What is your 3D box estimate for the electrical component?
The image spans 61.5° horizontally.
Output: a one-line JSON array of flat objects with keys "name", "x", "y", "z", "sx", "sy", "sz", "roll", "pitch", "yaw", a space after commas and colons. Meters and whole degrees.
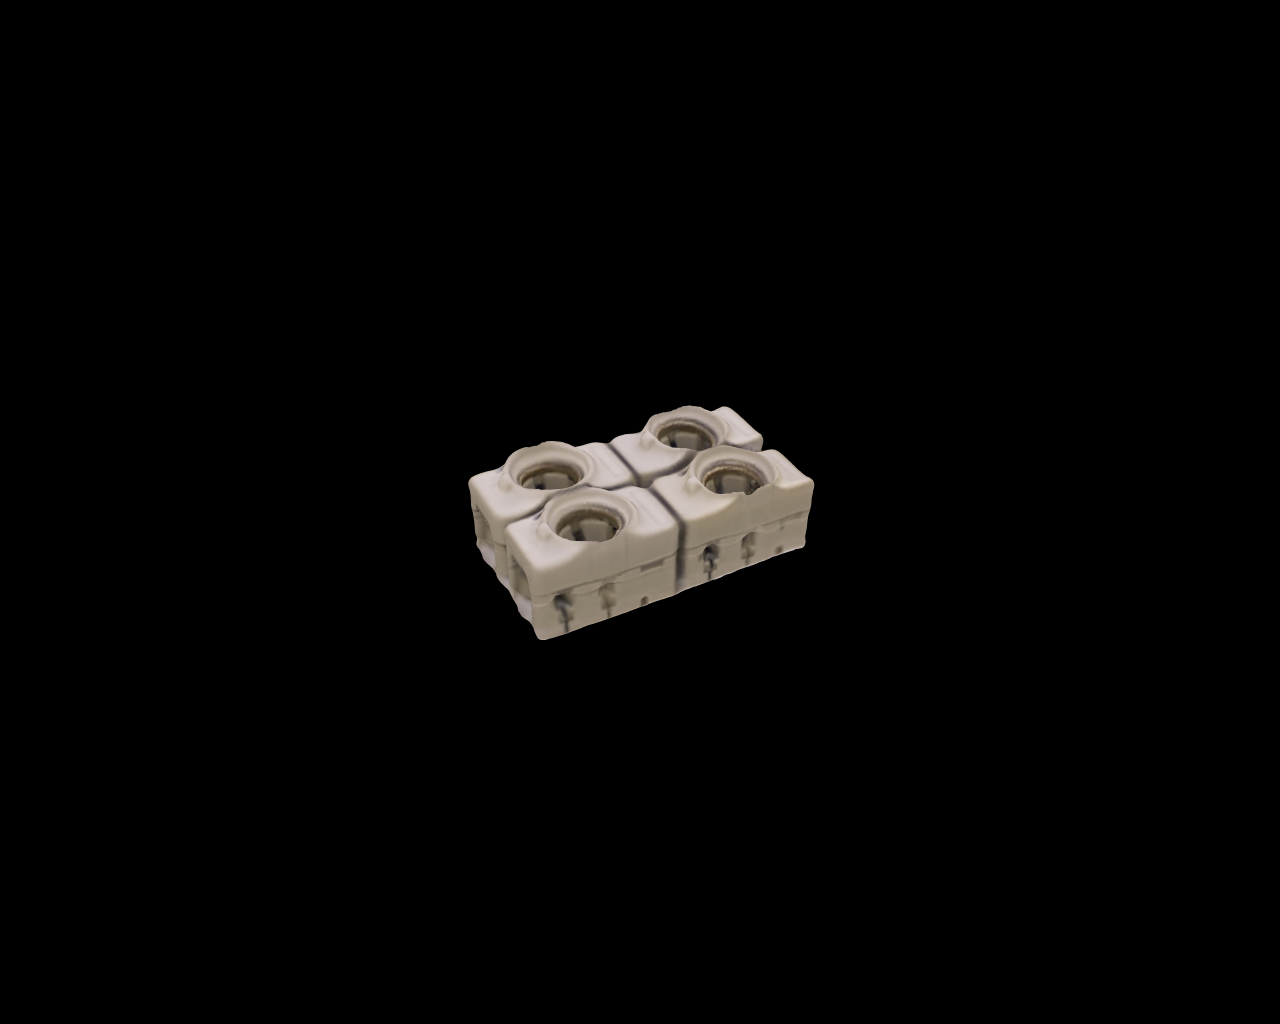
[{"name": "electrical component", "x": 0.001, "y": -0.003, "z": 0.650, "sx": 0.186, "sy": 0.060, "sz": 0.105, "roll": -17, "pitch": 40, "yaw": -22}]
